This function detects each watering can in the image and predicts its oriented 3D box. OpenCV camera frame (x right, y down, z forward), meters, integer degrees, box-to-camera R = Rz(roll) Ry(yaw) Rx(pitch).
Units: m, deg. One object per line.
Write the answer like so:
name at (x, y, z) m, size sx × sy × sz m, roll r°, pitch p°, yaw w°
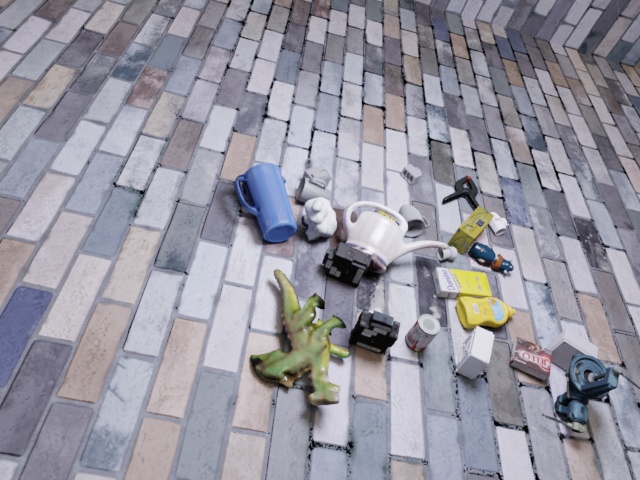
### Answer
watering can at (0.216, 0.009, 1.631) m, size 0.348 × 0.102 × 0.228 m, roll 28°, pitch 66°, yaw 7°

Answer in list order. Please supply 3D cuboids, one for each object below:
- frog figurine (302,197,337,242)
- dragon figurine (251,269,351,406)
frog figurine at (0.005, -0.082, 1.638) m, size 0.122 × 0.156 × 0.141 m, roll 17°, pitch 47°, yaw -6°
dragon figurine at (-0.073, 0.266, 1.358) m, size 0.246 × 0.119 × 0.416 m, roll -32°, pitch 57°, yaw -28°
